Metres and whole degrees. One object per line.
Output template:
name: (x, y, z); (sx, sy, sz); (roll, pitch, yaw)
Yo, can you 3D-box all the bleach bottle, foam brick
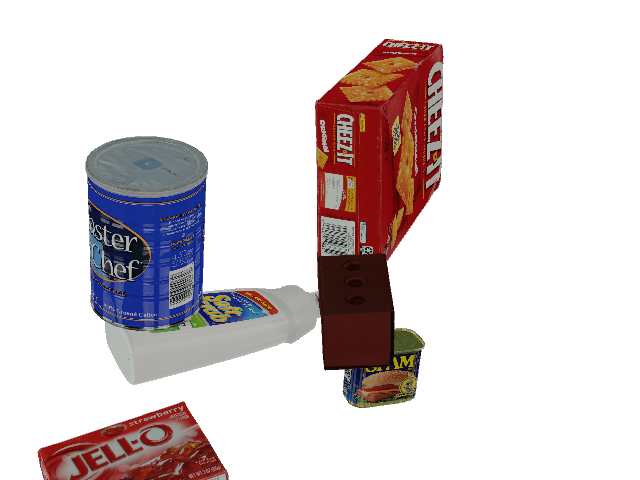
bleach bottle: (-0.108, 0.091, 1.207); (0.250, 0.068, 0.103); (-11, 33, -24)
foam brick: (0.025, 0.051, 0.783); (0.053, 0.051, 0.078); (-3, 32, -1)

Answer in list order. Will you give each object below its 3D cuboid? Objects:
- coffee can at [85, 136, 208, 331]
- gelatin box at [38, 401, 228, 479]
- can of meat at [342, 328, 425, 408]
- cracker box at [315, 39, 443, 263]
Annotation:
coffee can: (-0.152, -0.007, 0.936); (0.103, 0.140, 0.103); (4, 31, -3)
gelatin box: (-0.103, 0.130, 0.585); (0.089, 0.030, 0.073); (-15, 29, -20)
can of meat: (0.081, 0.169, 1.406); (0.102, 0.084, 0.057); (-4, 25, -20)
cracker box: (0.062, -0.088, 1.039); (0.072, 0.164, 0.213); (9, 28, 19)
